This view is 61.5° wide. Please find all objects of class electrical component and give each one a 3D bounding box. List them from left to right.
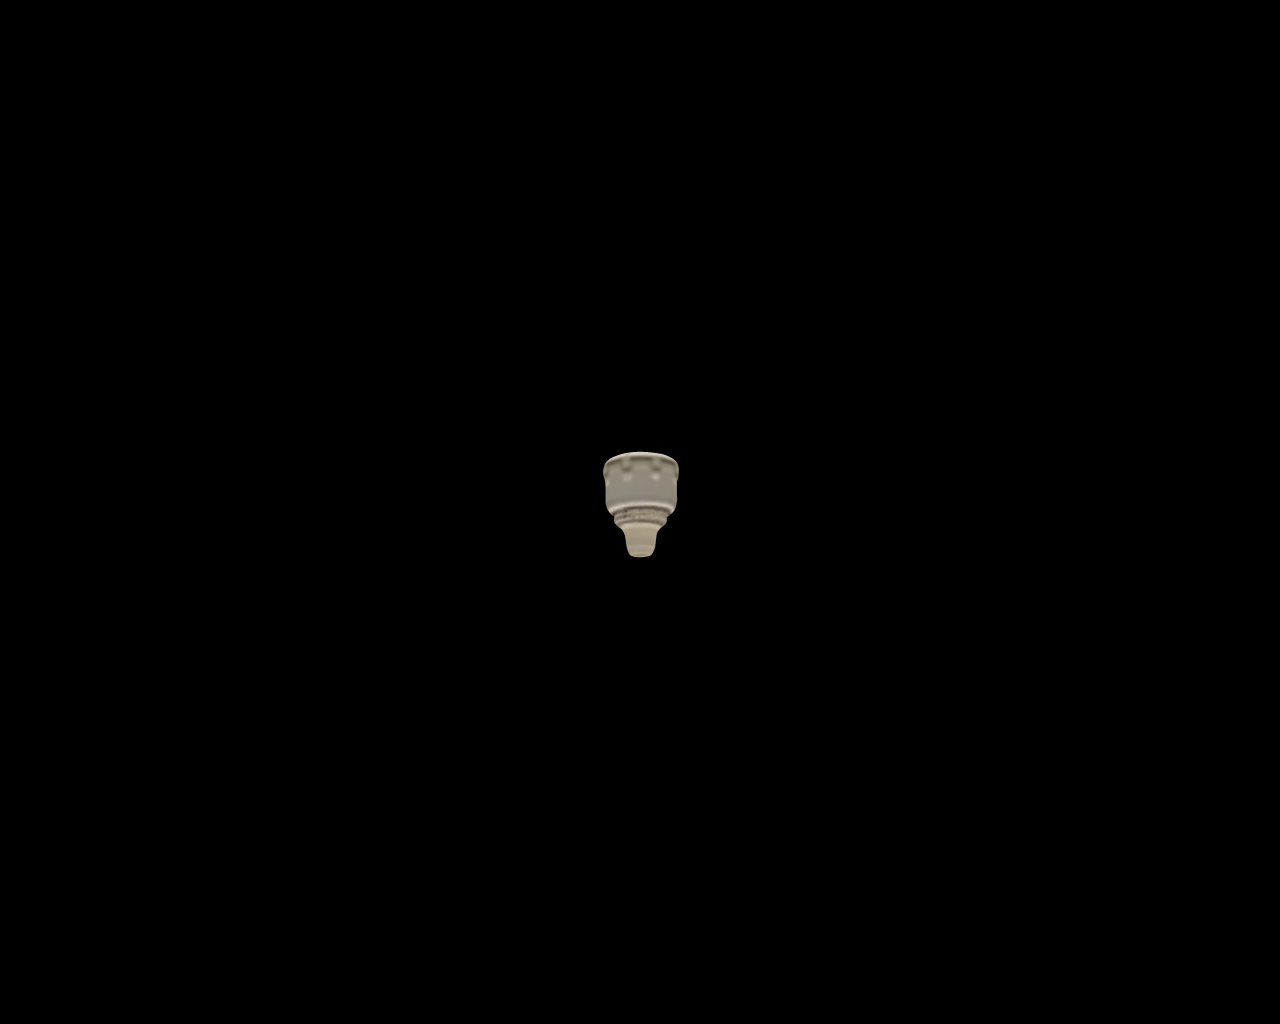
[{"bbox_3d":[0.001,-0.003,0.650,0.048,0.062,0.048,0,-15,0],"label":"electrical component"}]
